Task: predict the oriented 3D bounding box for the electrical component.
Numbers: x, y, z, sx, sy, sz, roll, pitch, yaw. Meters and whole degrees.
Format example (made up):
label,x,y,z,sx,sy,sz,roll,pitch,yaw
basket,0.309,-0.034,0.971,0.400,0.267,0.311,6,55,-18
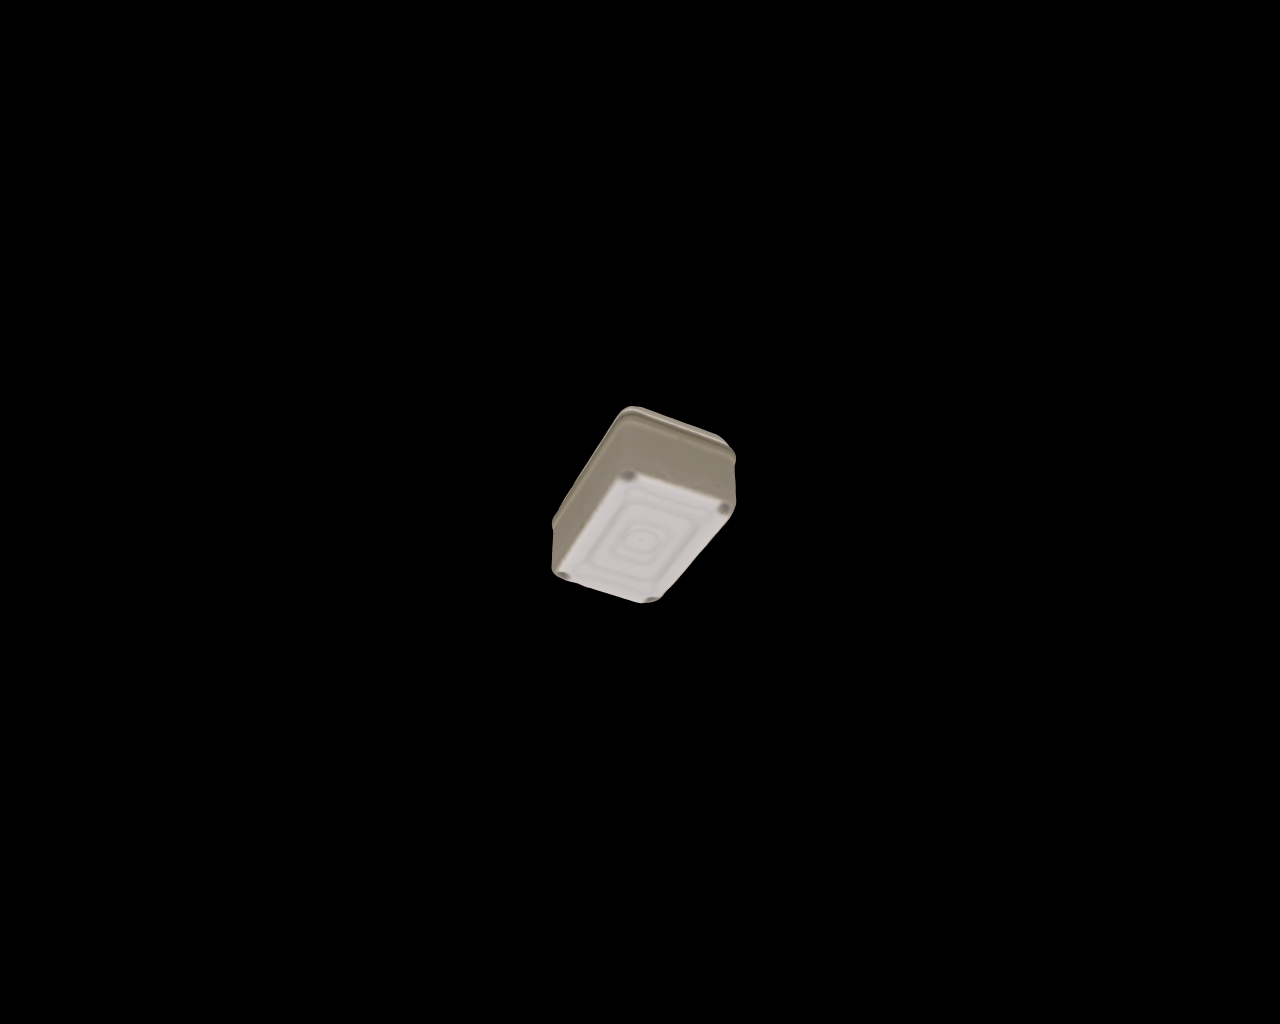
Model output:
label,x,y,z,sx,sy,sz,roll,pitch,yaw
electrical component,0.001,-0.003,0.650,0.078,0.057,0.113,19,-46,-19
